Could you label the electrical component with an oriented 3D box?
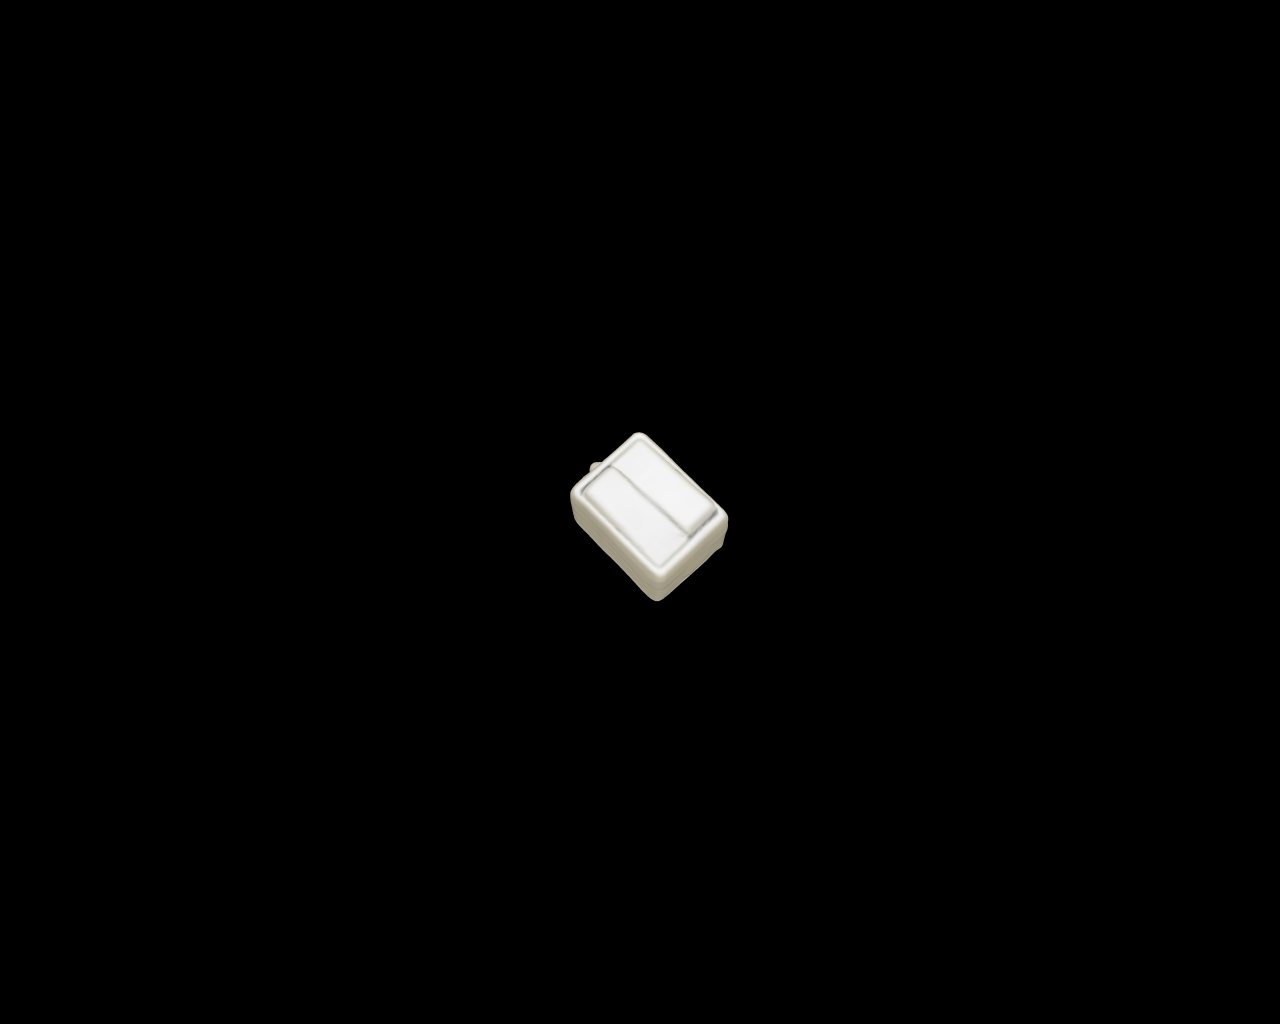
[{"bbox_3d":[0.001,-0.003,0.650,0.062,0.096,0.061,-41,-15,-14],"label":"electrical component"}]
